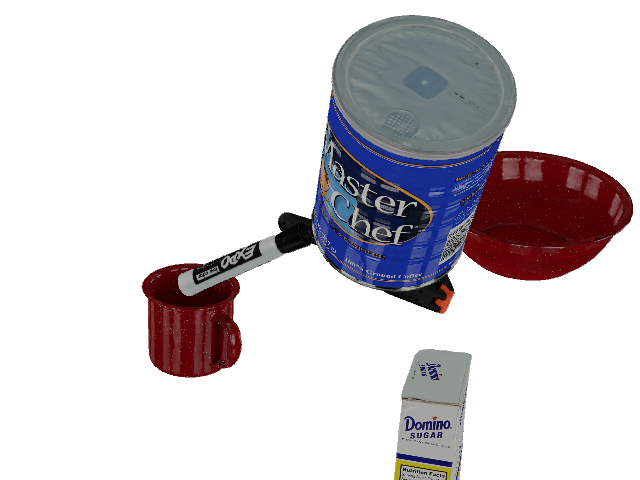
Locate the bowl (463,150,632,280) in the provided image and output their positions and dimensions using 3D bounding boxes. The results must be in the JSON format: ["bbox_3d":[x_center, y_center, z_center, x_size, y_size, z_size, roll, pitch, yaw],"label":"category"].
[{"bbox_3d":[0.167,-0.014,0.867,0.162,0.055,0.162,1,31,0],"label":"bowl"}]

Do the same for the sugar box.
[{"bbox_3d":[0.073,0.172,0.738,0.048,0.176,0.093,4,16,11],"label":"sugar box"}]

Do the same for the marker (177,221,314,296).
[{"bbox_3d":[-0.057,0.014,0.813,0.121,0.020,0.020,-23,-10,26],"label":"marker"}]

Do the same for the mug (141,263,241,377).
[{"bbox_3d":[-0.117,0.083,1.026,0.117,0.081,0.093,25,33,37],"label":"mug"}]

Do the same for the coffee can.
[{"bbox_3d":[0.051,-0.049,0.642,0.102,0.103,0.140,0,-34,-6],"label":"coffee can"}]

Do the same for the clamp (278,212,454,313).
[{"bbox_3d":[0.063,0.011,1.221,0.164,0.036,0.210,-18,51,-36],"label":"clamp"}]
